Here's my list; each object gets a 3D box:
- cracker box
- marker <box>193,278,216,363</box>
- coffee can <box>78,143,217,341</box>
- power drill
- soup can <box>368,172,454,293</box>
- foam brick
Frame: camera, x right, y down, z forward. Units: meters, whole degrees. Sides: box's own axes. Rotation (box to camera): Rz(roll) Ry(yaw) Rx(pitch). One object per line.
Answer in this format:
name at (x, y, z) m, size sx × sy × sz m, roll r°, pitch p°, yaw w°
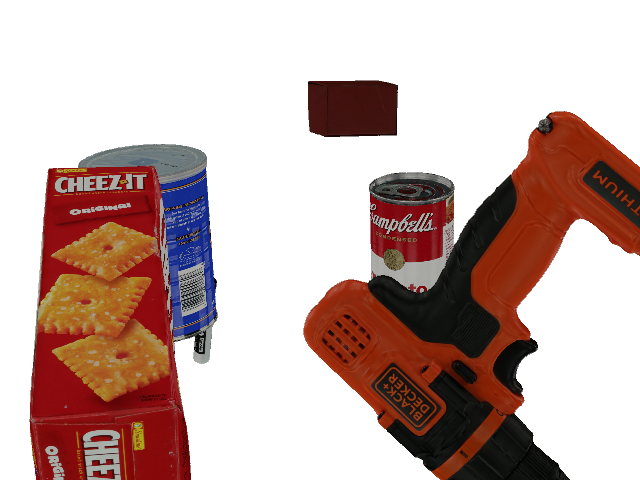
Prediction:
cracker box at (-0.111, 0.081, 0.579) m, size 0.072 × 0.164 × 0.214 m, roll -3°, pitch 34°, yaw -9°
marker at (-0.128, 0.087, 1.187) m, size 0.020 × 0.121 × 0.020 m, roll 6°, pitch 37°, yaw -5°
coffee can at (-0.140, 0.001, 0.877) m, size 0.103 × 0.140 × 0.103 m, roll -2°, pitch 20°, yaw 1°
power drill at (0.109, 0.044, 0.538) m, size 0.184 × 0.188 × 0.057 m, roll 42°, pitch 13°, yaw 5°
soup can at (0.073, 0.003, 0.864) m, size 0.068 × 0.102 × 0.068 m, roll -2°, pitch 23°, yaw 0°
foam brick at (0.032, -0.131, 1.059) m, size 0.078 × 0.051 × 0.053 m, roll -4°, pitch 14°, yaw -20°
